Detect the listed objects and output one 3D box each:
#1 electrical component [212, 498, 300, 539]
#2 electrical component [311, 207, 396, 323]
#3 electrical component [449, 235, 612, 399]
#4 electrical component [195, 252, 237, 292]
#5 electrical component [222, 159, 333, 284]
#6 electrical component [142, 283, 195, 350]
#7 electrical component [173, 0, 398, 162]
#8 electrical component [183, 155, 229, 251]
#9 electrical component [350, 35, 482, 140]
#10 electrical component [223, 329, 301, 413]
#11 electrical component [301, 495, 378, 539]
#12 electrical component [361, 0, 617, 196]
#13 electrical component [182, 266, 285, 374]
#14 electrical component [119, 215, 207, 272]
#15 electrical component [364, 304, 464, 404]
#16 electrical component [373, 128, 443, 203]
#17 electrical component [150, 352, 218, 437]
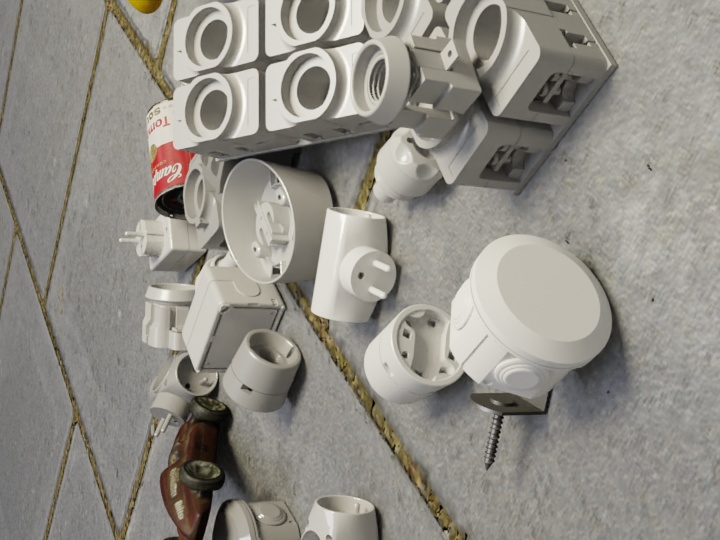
[{"bbox_3d":[-0.088,0.229,0.891,0.080,0.051,0.080,-9,80,59],"label":"electrical component"},{"bbox_3d":[0.000,0.000,0.768,0.079,0.043,0.077,25,109,58],"label":"electrical component"},{"bbox_3d":[0.089,0.025,0.577,0.051,0.080,0.080,122,139,-49],"label":"electrical component"},{"bbox_3d":[-0.123,0.005,0.979,0.062,0.043,0.043,-53,44,42],"label":"electrical component"},{"bbox_3d":[-0.065,-0.037,0.863,0.099,0.064,0.099,-9,79,59],"label":"electrical component"},{"bbox_3d":[-0.185,0.044,1.071,0.078,0.058,0.057,14,103,59],"label":"electrical component"},{"bbox_3d":[-0.059,-0.149,0.799,0.186,0.060,0.105,-5,82,37],"label":"electrical component"},{"bbox_3d":[-0.125,-0.067,0.977,0.050,0.056,0.089,-41,53,51],"label":"electrical component"},{"bbox_3d":[0.028,-0.102,0.592,0.066,0.055,0.048,-48,47,48],"label":"electrical component"},{"bbox_3d":[-0.080,0.082,0.888,0.047,0.055,0.055,-63,37,28],"label":"electrical component"},{"bbox_3d":[-0.006,0.208,0.758,0.079,0.044,0.077,15,100,59],"label":"electrical component"},{"bbox_3d":[0.065,-0.151,0.652,0.105,0.060,0.186,-56,42,41],"label":"electrical component"},{"bbox_3d":[-0.115,0.047,0.944,0.061,0.062,0.096,60,136,44],"label":"electrical component"},{"bbox_3d":[-0.204,-0.031,1.089,0.066,0.077,0.047,-34,59,54],"label":"electrical component"},{"bbox_3d":[0.034,0.056,0.694,0.047,0.055,0.055,-44,51,54],"label":"electrical component"},{"bbox_3d":[0.030,-0.067,0.722,0.062,0.043,0.043,-46,49,51],"label":"electrical component"},{"bbox_3d":[-0.180,0.126,1.048,0.077,0.044,0.079,-35,28,54],"label":"electrical component"}]
